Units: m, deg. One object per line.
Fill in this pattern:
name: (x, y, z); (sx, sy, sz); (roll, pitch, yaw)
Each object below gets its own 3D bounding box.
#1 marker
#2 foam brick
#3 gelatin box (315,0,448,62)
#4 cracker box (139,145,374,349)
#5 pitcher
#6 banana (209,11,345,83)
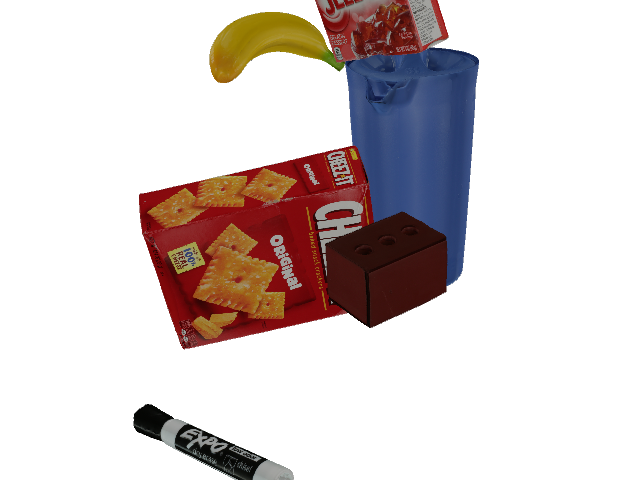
marker: (-0.067, 0.122, 0.629); (0.121, 0.020, 0.020); (16, 10, 37)
foam brick: (0.050, 0.021, 0.799); (0.078, 0.051, 0.053); (-23, 35, -29)
gelatin box: (0.032, -0.154, 0.677); (0.030, 0.073, 0.089); (-32, 22, -30)
cracker box: (-0.053, 0.012, 1.038); (0.213, 0.164, 0.072); (-12, 42, -2)
pitcher: (0.101, -0.078, 1.115); (0.149, 0.243, 0.145); (-8, 24, -14)
banana: (-0.048, -0.181, 0.981); (0.070, 0.037, 0.197); (42, 32, 20)
